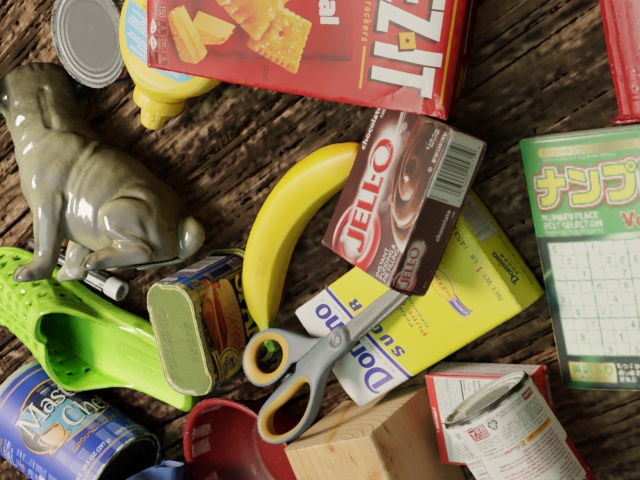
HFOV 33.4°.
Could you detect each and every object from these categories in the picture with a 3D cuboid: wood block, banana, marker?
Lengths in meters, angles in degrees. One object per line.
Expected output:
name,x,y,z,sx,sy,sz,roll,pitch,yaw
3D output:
wood block,0.067,0.229,0.823,0.090,0.090,0.206,-20,96,39
banana,-0.020,-0.006,0.827,0.070,0.037,0.198,38,125,22
marker,-0.230,0.025,1.004,0.121,0.020,0.020,25,121,26

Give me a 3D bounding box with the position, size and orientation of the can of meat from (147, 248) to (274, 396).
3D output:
can of meat,-0.090,0.067,0.877,0.058,0.083,0.102,-2,107,36

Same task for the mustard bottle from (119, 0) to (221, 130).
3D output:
mustard bottle,-0.105,-0.167,0.811,0.096,0.058,0.192,33,124,15

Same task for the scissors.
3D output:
scissors,0.002,0.066,0.794,0.096,0.016,0.202,51,119,34

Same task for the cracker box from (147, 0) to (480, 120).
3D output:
cracker box,-0.004,-0.178,0.689,0.214,0.072,0.164,12,116,12

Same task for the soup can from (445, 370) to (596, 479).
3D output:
soup can,0.138,0.148,0.716,0.069,0.068,0.102,-34,88,39

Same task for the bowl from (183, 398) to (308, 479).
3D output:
bowl,-0.042,0.195,0.903,0.162,0.055,0.162,23,126,35

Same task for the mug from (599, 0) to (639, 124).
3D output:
mug,0.213,-0.116,0.591,0.117,0.093,0.081,-12,97,7

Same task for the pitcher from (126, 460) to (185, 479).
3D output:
pitcher,-0.121,0.326,0.915,0.243,0.144,0.149,48,145,11

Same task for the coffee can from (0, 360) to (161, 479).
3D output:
coffee can,-0.238,0.193,1.022,0.140,0.102,0.103,30,123,23

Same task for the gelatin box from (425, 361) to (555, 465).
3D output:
gelatin box,0.127,0.127,0.778,0.089,0.030,0.073,-3,105,34

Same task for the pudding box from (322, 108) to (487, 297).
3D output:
pudding box,0.055,-0.030,0.719,0.090,0.039,0.113,33,103,54

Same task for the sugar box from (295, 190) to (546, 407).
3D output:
sugar box,0.067,0.046,0.779,0.177,0.048,0.093,-39,82,38

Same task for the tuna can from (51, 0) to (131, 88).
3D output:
tuna can,-0.180,-0.171,0.880,0.086,0.033,0.086,14,116,31
